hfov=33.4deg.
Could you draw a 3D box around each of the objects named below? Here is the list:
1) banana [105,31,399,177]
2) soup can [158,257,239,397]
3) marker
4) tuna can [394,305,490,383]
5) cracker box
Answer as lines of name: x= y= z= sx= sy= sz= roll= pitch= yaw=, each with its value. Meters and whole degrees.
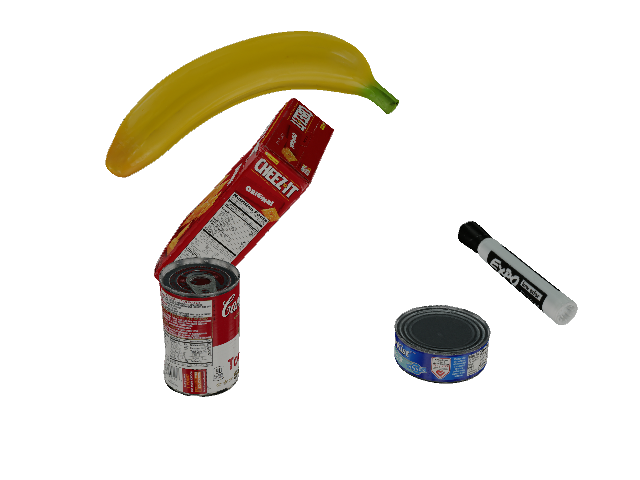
banana: x=-0.048 y=-0.096 z=0.685 sx=0.197 sy=0.070 sz=0.037 roll=-16 pitch=-23 yaw=-15
soup can: x=-0.103 y=0.075 z=0.916 sx=0.068 sy=0.102 sz=0.068 roll=2 pitch=25 yaw=-1
marker: x=0.136 y=0.020 z=0.758 sx=0.020 sy=0.020 sz=0.121 roll=0 pitch=29 yaw=-33
tuna can: x=0.109 y=0.093 z=0.966 sx=0.086 sy=0.034 sz=0.086 roll=0 pitch=26 yaw=0
cracker box: x=-0.087 y=-0.045 z=1.207 sx=0.072 sy=0.214 sz=0.164 roll=38 pitch=26 yaw=-9
